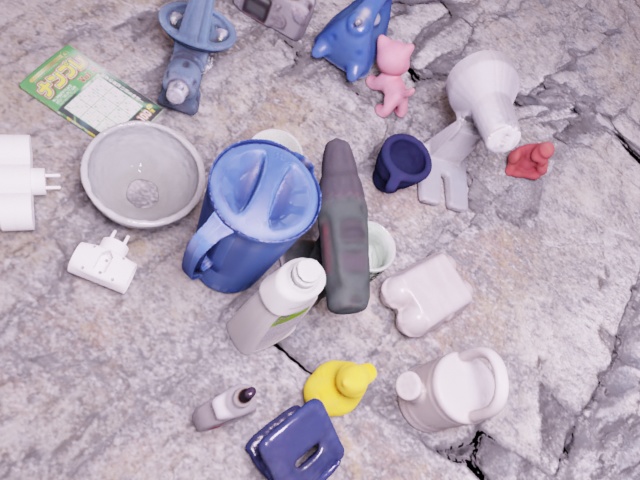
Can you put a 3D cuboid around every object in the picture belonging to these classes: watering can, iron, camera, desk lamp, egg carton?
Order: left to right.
[{"bbox_3d":[-0.065,-0.467,1.049,0.143,0.100,0.137,28,60,-8],"label":"camera"},{"bbox_3d":[0.090,-0.421,1.066,0.119,0.141,0.258,32,60,-5],"label":"iron"},{"bbox_3d":[0.171,0.087,0.913,0.151,0.069,0.107,-26,79,-29],"label":"egg carton"},{"bbox_3d":[0.187,0.209,0.793,0.173,0.193,0.101,-16,74,-27],"label":"watering can"},{"bbox_3d":[0.262,-0.187,0.988,0.118,0.213,0.203,10,64,-17],"label":"desk lamp"}]

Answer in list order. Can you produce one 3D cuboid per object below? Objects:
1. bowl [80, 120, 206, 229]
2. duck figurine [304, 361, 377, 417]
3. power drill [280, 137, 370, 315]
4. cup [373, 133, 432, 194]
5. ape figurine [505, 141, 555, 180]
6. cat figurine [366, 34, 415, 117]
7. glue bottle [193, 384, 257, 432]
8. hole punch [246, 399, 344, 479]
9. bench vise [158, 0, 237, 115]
[{"bbox_3d":[-0.251,-0.081,0.817,0.168,0.074,0.167,9,64,-18],"label":"bowl"},{"bbox_3d":[0.033,0.201,0.797,0.105,0.086,0.077,-19,75,-27],"label":"duck figurine"},{"bbox_3d":[0.007,0.003,0.805,0.076,0.208,0.229,-1,68,-22],"label":"power drill"},{"bbox_3d":[0.124,-0.110,0.968,0.092,0.094,0.118,32,60,-5],"label":"cup"},{"bbox_3d":[0.413,-0.159,1.106,0.078,0.092,0.076,45,59,2],"label":"ape figurine"},{"bbox_3d":[0.138,-0.306,1.048,0.067,0.117,0.128,-11,72,-25],"label":"cat figurine"},{"bbox_3d":[-0.105,0.199,0.693,0.078,0.173,0.037,-17,74,-27],"label":"glue bottle"},{"bbox_3d":[-0.024,0.271,0.740,0.109,0.091,0.101,-33,82,-30],"label":"hole punch"},{"bbox_3d":[-0.177,-0.306,0.863,0.122,0.219,0.207,-1,68,-22],"label":"bench vise"}]
